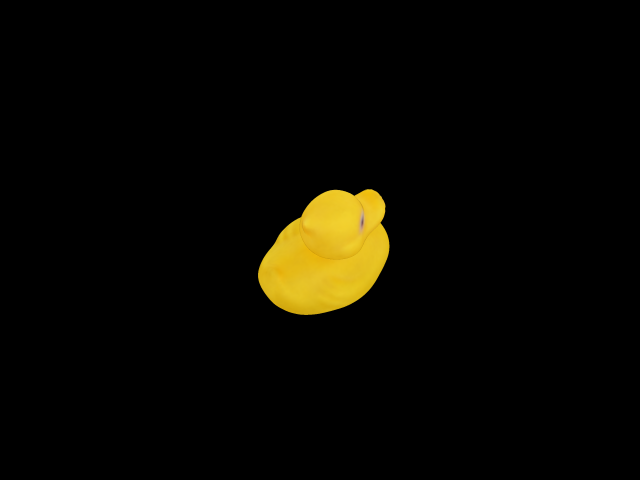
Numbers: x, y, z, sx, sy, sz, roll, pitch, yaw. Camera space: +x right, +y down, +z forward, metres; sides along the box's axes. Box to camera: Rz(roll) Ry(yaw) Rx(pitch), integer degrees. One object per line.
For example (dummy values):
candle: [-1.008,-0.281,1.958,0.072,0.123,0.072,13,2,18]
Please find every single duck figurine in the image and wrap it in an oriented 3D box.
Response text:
duck figurine: [0.004,0.001,0.400,0.105,0.086,0.077,-30,67,-14]
